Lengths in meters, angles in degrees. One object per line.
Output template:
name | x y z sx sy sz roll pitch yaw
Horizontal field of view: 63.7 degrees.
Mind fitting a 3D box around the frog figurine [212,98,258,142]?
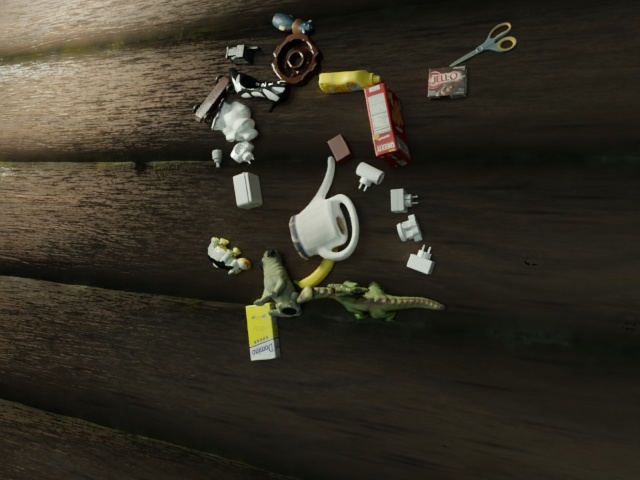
frog figurine | -0.278 -0.403 1.790 0.160 0.121 0.138 26 79 8

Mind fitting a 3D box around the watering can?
watering can | 0.005 -0.082 1.628 0.223 0.103 0.354 -25 61 19

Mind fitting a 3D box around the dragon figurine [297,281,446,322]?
dragon figurine | 0.131 0.167 1.462 0.409 0.241 0.123 -2 79 25
